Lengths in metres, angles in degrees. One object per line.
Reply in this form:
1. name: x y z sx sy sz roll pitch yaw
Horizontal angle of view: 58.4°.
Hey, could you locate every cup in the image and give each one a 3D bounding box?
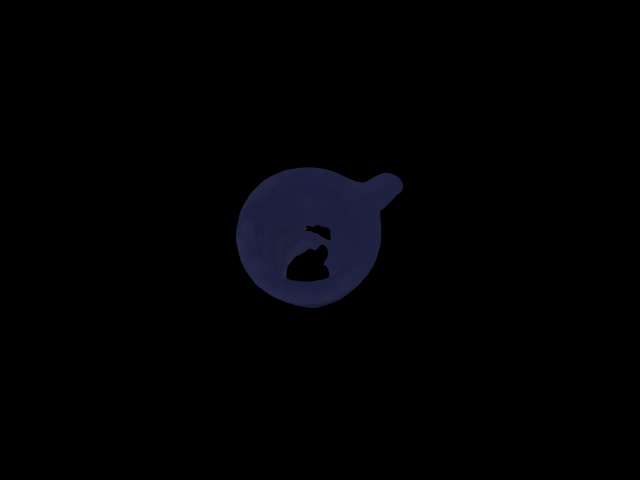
1. cup: 0.004 0.001 0.400 0.118 0.095 0.091 -33 74 -11
